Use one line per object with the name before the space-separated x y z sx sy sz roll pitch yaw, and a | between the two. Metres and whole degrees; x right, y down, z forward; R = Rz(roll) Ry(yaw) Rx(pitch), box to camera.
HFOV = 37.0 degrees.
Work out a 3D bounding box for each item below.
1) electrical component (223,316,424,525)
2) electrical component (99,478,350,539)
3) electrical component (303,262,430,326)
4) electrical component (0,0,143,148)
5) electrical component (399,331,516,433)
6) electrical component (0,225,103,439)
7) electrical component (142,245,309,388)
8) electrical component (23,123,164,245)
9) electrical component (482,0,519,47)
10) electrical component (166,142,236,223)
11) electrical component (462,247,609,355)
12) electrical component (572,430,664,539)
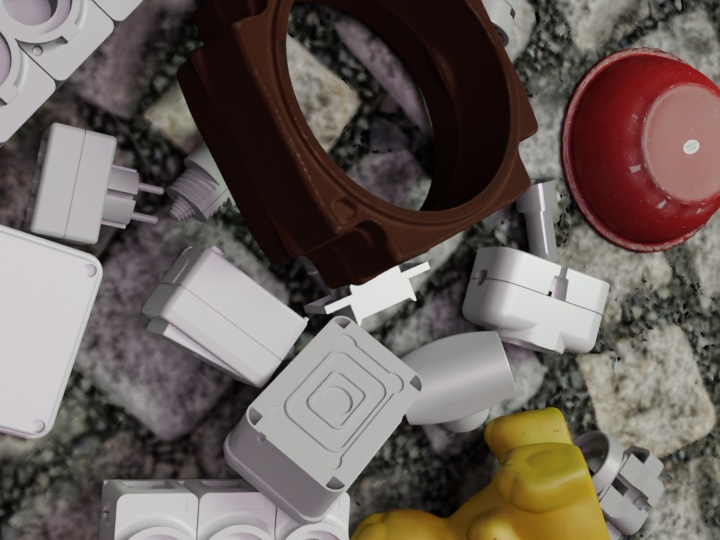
electrical component | -0.023 0.095 0.680 0.078 0.057 0.113 39 49 6
electrical component | -0.086 0.182 0.683 0.150 0.062 0.089 4 89 -23
electrical component | 0.000 0.000 0.729 0.081 0.042 0.063 -23 99 -22
electrical component | -0.197 -0.155 0.634 0.089 0.062 0.150 44 74 -17
electrical component | 0.069 0.087 0.753 0.077 0.043 0.079 -18 132 3
electrical component | -0.207 0.035 0.634 0.078 0.057 0.113 20 83 -22
electrical component | -0.084 0.036 0.683 0.096 0.062 0.061 39 76 -19
electrical component | -0.159 -0.047 0.659 0.077 0.047 0.065 12 85 -23
electrical component | 0.085 -0.189 0.759 0.055 0.055 0.047 22 78 -22
electrical component | -0.091 -0.062 0.690 0.081 0.043 0.043 -46 107 -16
electrical component | 0.126 0.025 0.776 0.095 0.054 0.059 18 83 -22
electrical component | 0.182 0.157 0.800 0.057 0.058 0.078 43 75 -20
